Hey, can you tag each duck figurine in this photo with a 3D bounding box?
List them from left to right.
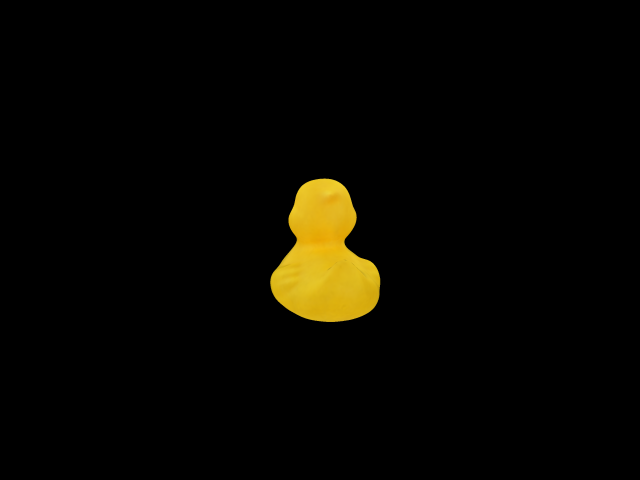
[{"bbox_3d":[0.004,0.001,0.400,0.078,0.086,0.104,-5,19,-14],"label":"duck figurine"}]
